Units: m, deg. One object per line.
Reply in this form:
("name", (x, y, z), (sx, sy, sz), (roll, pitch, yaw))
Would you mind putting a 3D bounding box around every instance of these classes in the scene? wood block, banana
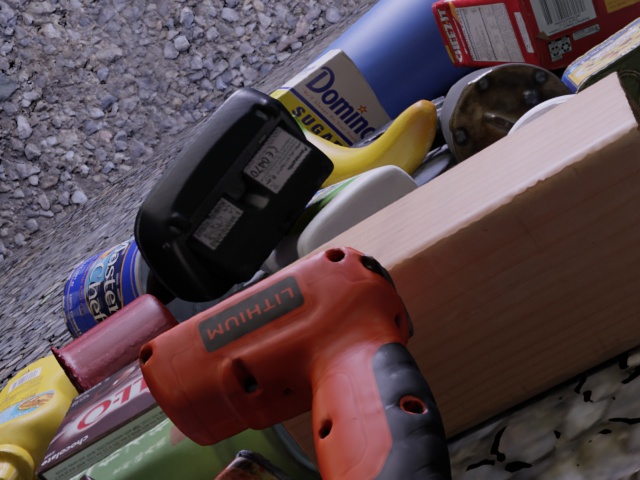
("wood block", (0.073, 0.021, 0.500), (0.206, 0.091, 0.090), (-31, 15, 20))
("banana", (0.033, -0.068, 0.833), (0.037, 0.069, 0.198), (-40, 22, -26))

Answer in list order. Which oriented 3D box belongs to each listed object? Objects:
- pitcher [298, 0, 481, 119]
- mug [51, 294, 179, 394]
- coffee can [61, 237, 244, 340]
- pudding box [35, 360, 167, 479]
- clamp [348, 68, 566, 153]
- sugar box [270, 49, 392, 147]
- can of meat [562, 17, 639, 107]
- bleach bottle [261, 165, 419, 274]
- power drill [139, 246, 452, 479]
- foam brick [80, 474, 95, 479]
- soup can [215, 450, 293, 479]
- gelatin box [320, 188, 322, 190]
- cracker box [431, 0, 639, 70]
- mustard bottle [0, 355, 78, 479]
("pitcher", (0.092, -0.204, 1.132), (0.243, 0.145, 0.149), (-38, -13, 2))
("mug", (-0.132, 0.091, 0.762), (0.081, 0.093, 0.117), (-35, 3, -17))
("coffee can", (-0.148, 0.046, 0.929), (0.141, 0.103, 0.102), (-21, 20, 48))
("pudding box", (-0.101, 0.099, 0.621), (0.113, 0.039, 0.090), (-34, 14, 12))
("clamp", (0.109, -0.107, 0.919), (0.210, 0.036, 0.164), (-24, 13, 9))
("sugar box", (-0.026, -0.085, 0.961), (0.176, 0.093, 0.048), (-38, 16, -6))
("can of meat", (0.205, -0.103, 0.669), (0.102, 0.057, 0.084), (-33, 12, 13))
("bleach bottle", (-0.005, 0.001, 0.822), (0.102, 0.068, 0.251), (-43, 12, -16))
("power drill", (-0.009, 0.099, 0.361), (0.184, 0.057, 0.188), (-26, 43, 1))
("foam brick", (-0.096, 0.154, 0.469), (0.053, 0.051, 0.078), (25, 79, 42))
("soup can", (-0.044, 0.143, 0.424), (0.102, 0.068, 0.069), (-42, 15, -23))
("gelatin box", (0.019, -0.040, 0.967), (0.073, 0.030, 0.089), (-21, 21, 45))
("cracker box", (0.206, -0.197, 0.880), (0.164, 0.072, 0.214), (-22, 13, -6))
("mustard bottle", (-0.241, 0.158, 0.874), (0.096, 0.058, 0.191), (-29, 14, 5))
